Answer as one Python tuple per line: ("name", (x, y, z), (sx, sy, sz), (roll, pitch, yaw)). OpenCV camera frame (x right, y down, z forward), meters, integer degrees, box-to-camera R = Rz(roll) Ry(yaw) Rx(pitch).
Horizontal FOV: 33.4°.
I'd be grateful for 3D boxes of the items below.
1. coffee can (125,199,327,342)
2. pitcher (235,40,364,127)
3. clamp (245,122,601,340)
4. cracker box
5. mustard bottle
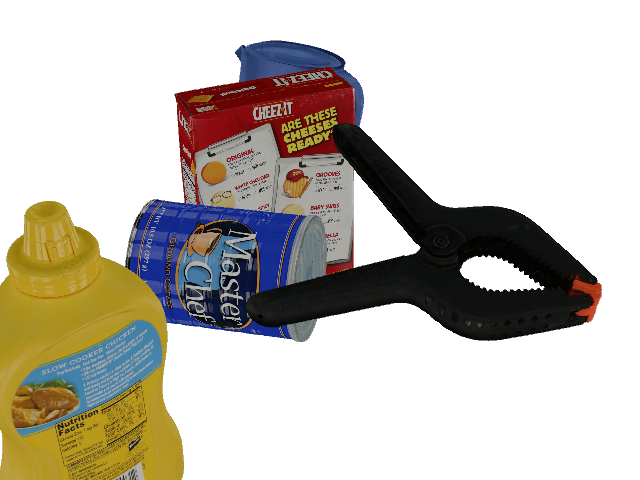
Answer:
("coffee can", (-0.075, 0.024, 0.873), (0.140, 0.103, 0.102), (6, 1, 13))
("pitcher", (-0.043, -0.127, 1.375), (0.144, 0.243, 0.149), (2, 23, -18))
("clamp", (0.066, 0.017, 0.671), (0.210, 0.164, 0.036), (23, -30, 17))
("cracker box", (-0.052, -0.052, 1.060), (0.164, 0.214, 0.072), (-13, 33, -18))
("mustard bottle", (-0.119, 0.065, 0.519), (0.096, 0.192, 0.058), (-25, 42, -30))
